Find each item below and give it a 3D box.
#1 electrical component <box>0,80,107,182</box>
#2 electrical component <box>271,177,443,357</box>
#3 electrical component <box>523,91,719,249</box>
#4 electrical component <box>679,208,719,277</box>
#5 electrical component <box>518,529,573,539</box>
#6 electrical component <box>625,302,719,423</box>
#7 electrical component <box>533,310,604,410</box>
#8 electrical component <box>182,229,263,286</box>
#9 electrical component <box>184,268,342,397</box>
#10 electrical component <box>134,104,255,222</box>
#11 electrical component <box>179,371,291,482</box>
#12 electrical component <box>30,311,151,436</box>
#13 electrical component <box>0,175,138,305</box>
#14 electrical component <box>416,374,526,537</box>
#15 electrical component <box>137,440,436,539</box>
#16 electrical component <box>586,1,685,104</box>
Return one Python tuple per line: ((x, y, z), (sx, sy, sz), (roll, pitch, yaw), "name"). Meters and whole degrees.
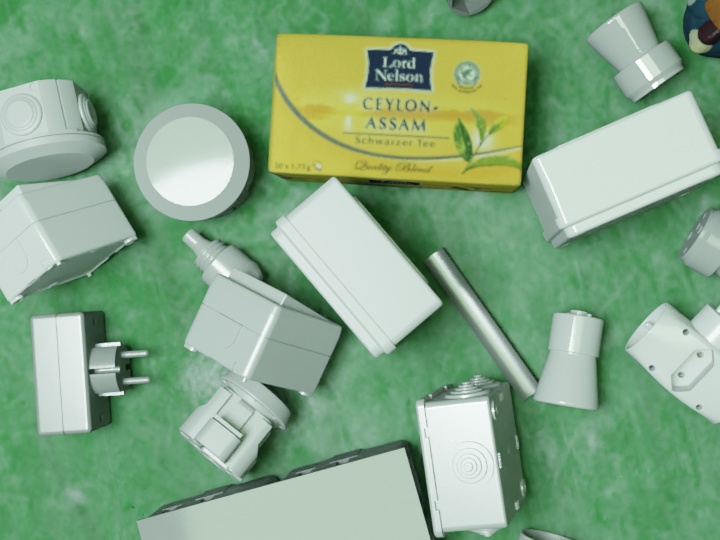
((-0.221, -0.095, 0.748), (0.080, 0.080, 0.051), (-15, 83, 4), "electrical component")
((0.000, 0.000, 0.715), (0.056, 0.108, 0.108), (-40, 87, 0), "electrical component")
((0.168, -0.062, 0.703), (0.109, 0.109, 0.056), (-23, 85, 4), "electrical component")
((0.251, -0.011, 0.728), (0.055, 0.045, 0.045), (30, 91, 5), "electrical component")
((0.105, 0.217, 0.736), (0.079, 0.043, 0.077), (13, 90, 5), "electrical component")
((0.235, 0.049, 0.725), (0.077, 0.043, 0.079), (40, 105, 4), "electrical component")
((0.146, 0.061, 0.737), (0.044, 0.044, 0.065), (9, 85, 4), "electrical component")
((-0.100, -0.005, 0.760), (0.061, 0.035, 0.035), (42, 92, 6), "electrical component")
((-0.059, 0.042, 0.730), (0.062, 0.096, 0.061), (25, 91, 34), "electrical component")
((-0.113, -0.073, 0.753), (0.080, 0.051, 0.080), (0, 89, 4), "electrical component")
((-0.085, 0.105, 0.740), (0.058, 0.078, 0.057), (38, 73, 5), "electrical component")
((-0.185, 0.070, 0.758), (0.076, 0.047, 0.083), (-4, 89, 4), "electrical component")
((-0.207, -0.027, 0.742), (0.062, 0.096, 0.061), (-33, 87, 32), "electrical component")
((0.076, 0.122, 0.713), (0.048, 0.100, 0.099), (-9, 88, 17), "electrical component")
((-0.043, 0.193, 0.739), (0.186, 0.060, 0.105), (-16, 88, 4), "electrical component")
((0.189, -0.148, 0.735), (0.045, 0.045, 0.055), (-35, 87, 3), "electrical component")
